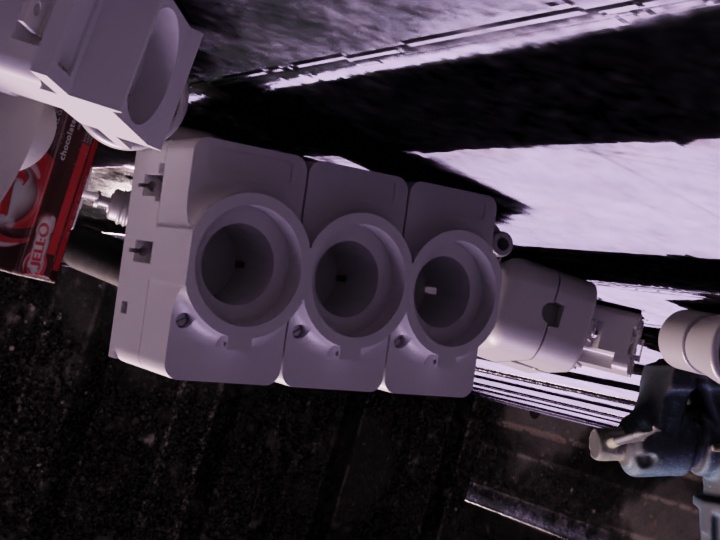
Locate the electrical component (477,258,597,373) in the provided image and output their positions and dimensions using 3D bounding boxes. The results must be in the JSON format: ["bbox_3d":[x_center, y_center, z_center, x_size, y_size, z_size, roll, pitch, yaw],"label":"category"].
[{"bbox_3d":[0.092,0.027,0.639,0.059,0.053,0.095,19,171,-7],"label":"electrical component"}]

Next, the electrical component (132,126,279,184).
[{"bbox_3d":[-0.062,-0.033,0.514,0.057,0.058,0.078,16,174,26],"label":"electrical component"}]

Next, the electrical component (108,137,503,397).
[{"bbox_3d":[-0.018,0.002,0.450,0.150,0.089,0.062,8,179,-35],"label":"electrical component"}]

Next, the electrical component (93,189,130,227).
[{"bbox_3d":[-0.148,-0.038,0.758,0.078,0.040,0.040,18,173,-12],"label":"electrical component"}]

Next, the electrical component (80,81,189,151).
[{"bbox_3d":[-0.086,-0.063,0.396,0.040,0.040,0.046,18,179,-17],"label":"electrical component"}]

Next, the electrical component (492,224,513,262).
[{"bbox_3d":[0.052,-0.011,0.517,0.035,0.035,0.061,19,171,-23],"label":"electrical component"}]

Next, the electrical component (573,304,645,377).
[{"bbox_3d":[0.152,0.043,0.702,0.064,0.042,0.081,12,173,20],"label":"electrical component"}]

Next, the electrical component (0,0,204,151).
[{"bbox_3d":[-0.089,-0.070,0.331,0.064,0.042,0.081,17,173,6],"label":"electrical component"}]

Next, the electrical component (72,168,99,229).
[{"bbox_3d":[-0.207,-0.057,0.714,0.077,0.047,0.066,12,172,34],"label":"electrical component"}]

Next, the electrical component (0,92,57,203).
[{"bbox_3d":[-0.137,-0.058,0.391,0.044,0.077,0.079,15,173,10],"label":"electrical component"}]

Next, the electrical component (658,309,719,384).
[{"bbox_3d":[0.194,0.041,0.588,0.044,0.044,0.065,18,178,-15],"label":"electrical component"}]

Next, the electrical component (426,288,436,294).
[{"bbox_3d":[0.000,0.000,0.624,0.108,0.060,0.108,16,174,2],"label":"electrical component"}]
